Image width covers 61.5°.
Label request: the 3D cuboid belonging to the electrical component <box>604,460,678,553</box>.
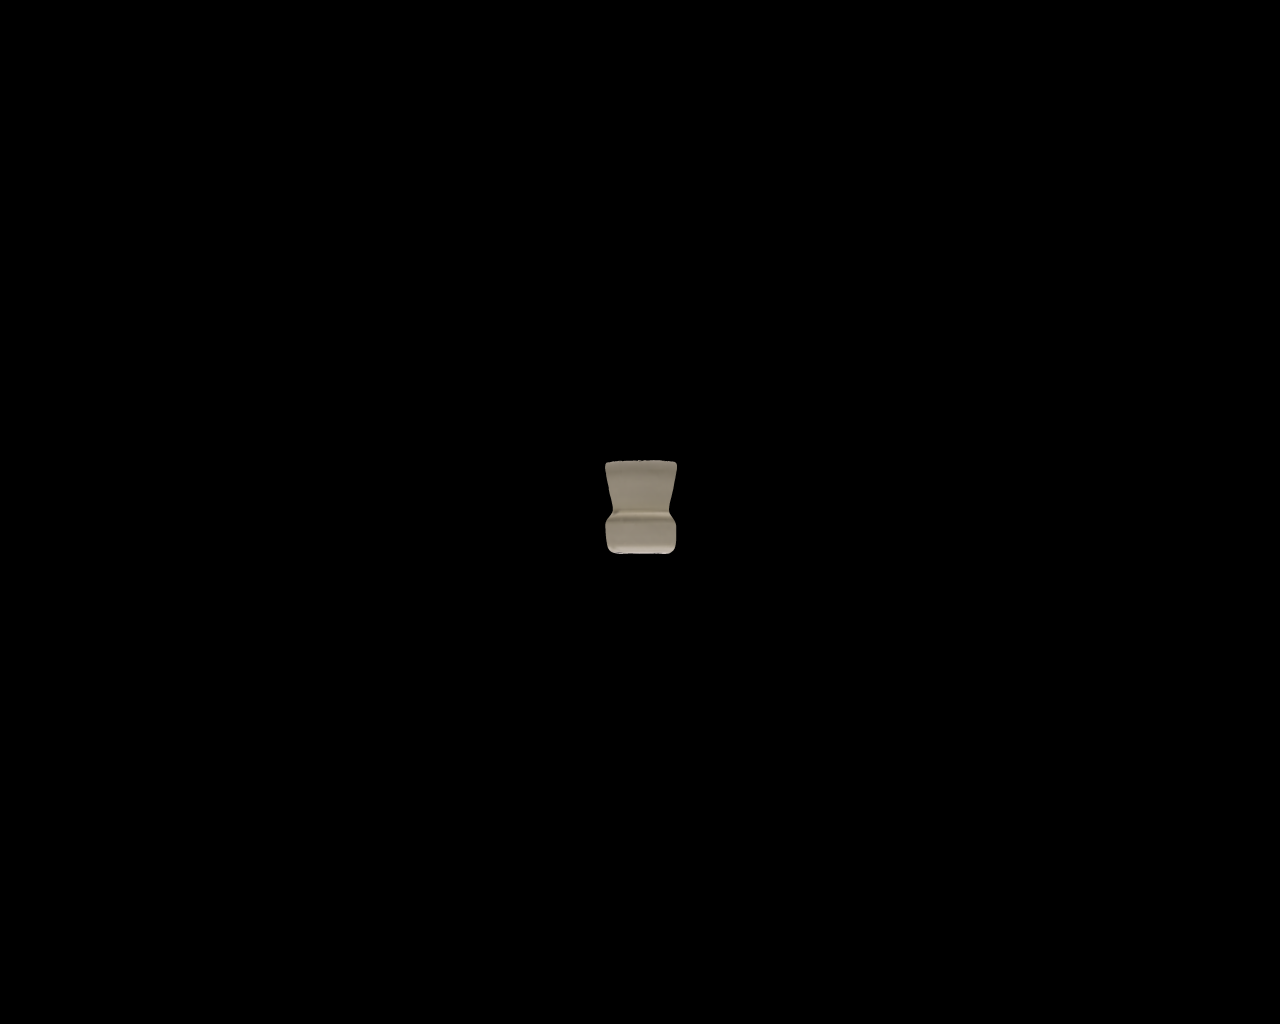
[{"bbox_3d":[0.001,-0.003,0.650,0.045,0.055,0.045,0,-2,0],"label":"electrical component"}]
